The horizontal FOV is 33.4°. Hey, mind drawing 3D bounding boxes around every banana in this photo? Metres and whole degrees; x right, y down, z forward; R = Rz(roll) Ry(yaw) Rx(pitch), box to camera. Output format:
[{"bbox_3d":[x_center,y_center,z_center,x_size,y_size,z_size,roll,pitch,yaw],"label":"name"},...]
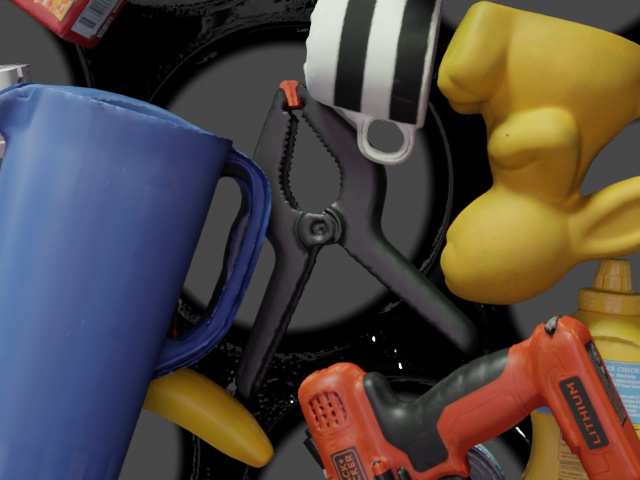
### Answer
[{"bbox_3d":[-0.126,0.109,0.735,0.198,0.037,0.070,7,110,10],"label":"banana"}]

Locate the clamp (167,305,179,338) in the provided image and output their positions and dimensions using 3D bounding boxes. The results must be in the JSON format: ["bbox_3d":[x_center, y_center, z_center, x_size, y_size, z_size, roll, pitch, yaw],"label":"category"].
[{"bbox_3d":[-0.147,-0.001,0.732,0.171,0.039,0.120,44,103,1],"label":"clamp"}]

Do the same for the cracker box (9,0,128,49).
[{"bbox_3d":[-0.198,-0.255,0.715,0.214,0.072,0.164,36,96,7],"label":"cracker box"}]

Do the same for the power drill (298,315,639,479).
[{"bbox_3d":[0.094,0.139,0.640,0.188,0.057,0.184,-25,85,18],"label":"power drill"}]

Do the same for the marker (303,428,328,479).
[{"bbox_3d":[0.025,0.178,0.719,0.020,0.020,0.121,-33,86,9],"label":"marker"}]

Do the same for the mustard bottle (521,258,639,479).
[{"bbox_3d":[0.176,0.107,0.671,0.096,0.058,0.191,5,93,14],"label":"mustard bottle"}]

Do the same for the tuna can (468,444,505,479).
[{"bbox_3d":[0.081,0.170,0.702,0.086,0.033,0.086,0,92,9],"label":"tuna can"}]

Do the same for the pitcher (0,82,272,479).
[{"bbox_3d":[-0.138,0.033,0.657,0.149,0.144,0.243,17,95,19],"label":"pitcher"}]

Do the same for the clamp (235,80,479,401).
[{"bbox_3d":[-0.005,0.001,0.708,0.165,0.036,0.210,-20,87,10],"label":"clamp"}]
